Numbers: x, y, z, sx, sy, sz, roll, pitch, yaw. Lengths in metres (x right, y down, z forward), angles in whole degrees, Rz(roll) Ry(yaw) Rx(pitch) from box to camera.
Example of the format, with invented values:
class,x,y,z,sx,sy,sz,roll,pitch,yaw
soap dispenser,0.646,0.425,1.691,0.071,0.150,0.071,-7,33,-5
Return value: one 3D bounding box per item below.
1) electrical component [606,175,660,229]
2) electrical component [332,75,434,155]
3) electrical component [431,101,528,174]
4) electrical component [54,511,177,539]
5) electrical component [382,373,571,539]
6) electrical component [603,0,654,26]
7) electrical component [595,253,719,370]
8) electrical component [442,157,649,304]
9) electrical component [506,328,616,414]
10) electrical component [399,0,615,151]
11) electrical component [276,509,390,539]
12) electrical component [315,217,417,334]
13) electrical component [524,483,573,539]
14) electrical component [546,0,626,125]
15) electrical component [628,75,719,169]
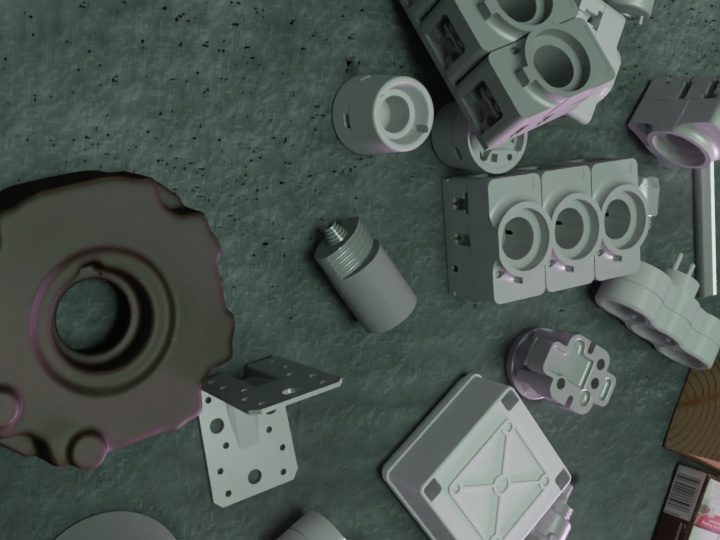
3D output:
class,x,y,z,sx,sy,sz,roll,pitch,yaw
electrical component,0.220,-0.047,0.874,0.043,0.043,0.062,-2,99,-33
electrical component,0.017,-0.106,0.731,0.055,0.047,0.055,-5,99,-33
electrical component,0.085,-0.098,0.776,0.055,0.047,0.055,-5,99,-33
electrical component,-0.144,0.209,0.658,0.108,0.060,0.108,-5,99,-32
electrical component,0.088,0.153,0.806,0.108,0.056,0.108,-45,118,-20
electrical component,0.216,-0.233,0.849,0.040,0.040,0.078,15,88,-34
electrical component,0.261,0.022,0.905,0.138,0.052,0.073,34,78,-32
electrical component,0.143,-0.033,0.814,0.150,0.062,0.089,-11,102,-32
electrical component,0.151,0.076,0.837,0.078,0.057,0.058,30,80,-32
electrical component,0.095,-0.171,0.730,0.089,0.062,0.150,-26,85,-28
electrical component,-0.001,0.221,0.759,0.074,0.052,0.138,-38,116,-23
electrical component,0.000,0.000,0.736,0.043,0.043,0.081,-46,118,-20
electrical component,0.149,0.196,0.860,0.048,0.048,0.062,45,65,-29
electrical component,0.158,-0.159,0.814,0.056,0.050,0.089,24,83,-33
electrical component,0.270,-0.119,0.869,0.050,0.089,0.055,38,75,-31
